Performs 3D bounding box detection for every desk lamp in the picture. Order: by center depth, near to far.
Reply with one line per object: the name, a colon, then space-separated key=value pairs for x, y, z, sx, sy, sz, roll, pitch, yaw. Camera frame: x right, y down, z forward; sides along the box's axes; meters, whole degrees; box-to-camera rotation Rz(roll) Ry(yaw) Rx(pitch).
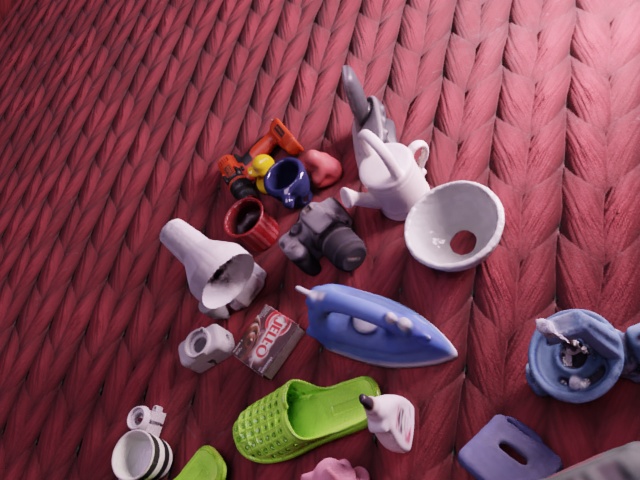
desk lamp: x=-0.195 y=0.052 z=1.071 sx=0.202 sy=0.214 sz=0.118 roll=34 pitch=82 yaw=39

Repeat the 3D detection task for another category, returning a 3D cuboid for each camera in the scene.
camera: x=0.010 y=0.004 z=1.059 sx=0.143 sy=0.101 sz=0.136 roll=-43 pitch=50 yaw=0

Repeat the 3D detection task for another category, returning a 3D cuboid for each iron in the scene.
iron: x=0.082 y=0.128 z=0.916 sx=0.257 sy=0.142 sz=0.119 roll=11 pitch=68 yaw=34

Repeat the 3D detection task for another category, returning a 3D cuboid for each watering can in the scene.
watering can: x=0.115 y=-0.117 z=1.012 sx=0.100 sy=0.195 sz=0.173 roll=24 pitch=76 yaw=37

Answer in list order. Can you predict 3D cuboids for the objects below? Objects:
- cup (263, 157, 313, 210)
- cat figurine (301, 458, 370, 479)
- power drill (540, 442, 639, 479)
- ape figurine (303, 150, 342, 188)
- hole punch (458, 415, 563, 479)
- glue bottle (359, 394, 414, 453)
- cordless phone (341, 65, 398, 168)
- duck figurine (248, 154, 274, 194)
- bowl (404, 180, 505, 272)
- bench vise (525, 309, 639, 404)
cup: x=-0.053 y=-0.097 z=1.159 sx=0.091 sy=0.095 sz=0.117 roll=-21 pitch=53 yaw=17
cat figurine: x=0.041 y=0.357 z=0.814 sx=0.127 sy=0.118 sz=0.067 roll=22 pitch=74 yaw=37
power drill: x=0.281 y=0.312 z=0.648 sx=0.229 sy=0.209 sz=0.075 roll=-33 pitch=51 yaw=8
ape figurine: x=-0.002 y=-0.152 z=1.167 sx=0.075 sy=0.092 sz=0.078 roll=4 pitch=64 yaw=31
hole punch: x=0.250 y=0.290 z=0.755 sx=0.108 sy=0.091 sz=0.101 roll=33 pitch=81 yaw=39
glue bottle: x=0.091 y=0.250 z=0.816 sx=0.037 sy=0.174 sz=0.078 roll=-8 pitch=58 yaw=25
cordless phone: x=0.079 y=-0.235 z=1.111 sx=0.094 sy=0.186 sz=0.147 roll=-21 pitch=54 yaw=17
duck figurine: x=-0.105 y=-0.151 z=1.228 sx=0.104 sy=0.086 sz=0.077 roll=-17 pitch=55 yaw=20
bowl: x=0.230 y=-0.011 z=0.961 sx=0.167 sy=0.075 sz=0.167 roll=-14 pitch=56 yaw=22
bench vise: x=0.349 y=0.120 z=0.720 sx=0.207 sy=0.220 sz=0.121 roll=-33 pitch=51 yaw=8
